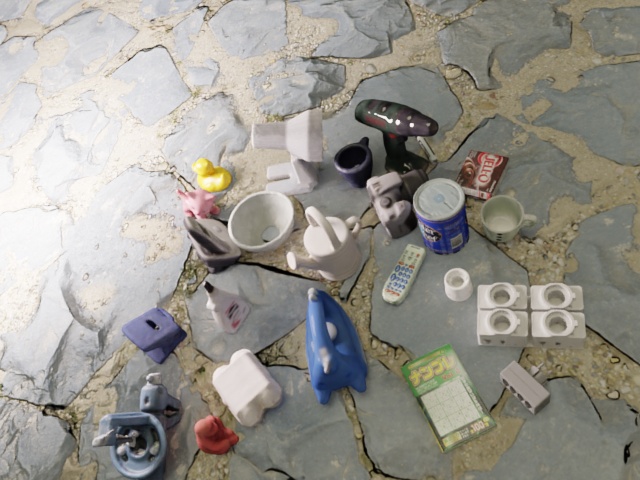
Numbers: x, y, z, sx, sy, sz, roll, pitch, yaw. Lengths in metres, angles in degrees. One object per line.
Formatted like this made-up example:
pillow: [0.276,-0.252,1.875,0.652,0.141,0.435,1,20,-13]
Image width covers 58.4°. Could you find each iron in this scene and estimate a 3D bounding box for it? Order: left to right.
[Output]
iron: [0.009,0.181,1.135,0.118,0.142,0.258,-20,54,6]

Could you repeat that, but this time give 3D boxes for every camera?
camera: [0.185,-0.100,1.284,0.137,0.101,0.143,-24,54,3]

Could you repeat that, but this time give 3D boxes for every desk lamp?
desk lamp: [-0.065,-0.208,1.371,0.203,0.214,0.118,-9,56,13]

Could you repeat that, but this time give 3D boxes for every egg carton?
egg carton: [-0.148,0.298,1.157,0.107,0.070,0.150,-42,55,-10]

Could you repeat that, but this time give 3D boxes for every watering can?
watering can: [0.012,0.006,1.216,0.100,0.194,0.173,24,68,30]

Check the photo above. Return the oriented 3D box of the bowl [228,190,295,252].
bowl: [-0.129,-0.033,1.364,0.167,0.075,0.167,-9,56,13]

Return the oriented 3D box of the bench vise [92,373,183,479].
bench vise: [-0.360,0.355,1.099,0.121,0.220,0.207,-21,54,5]

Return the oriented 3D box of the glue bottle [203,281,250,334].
glue bottle: [-0.208,0.134,1.221,0.037,0.173,0.078,17,65,28]

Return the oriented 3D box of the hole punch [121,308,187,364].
hole punch: [-0.371,0.204,1.283,0.108,0.091,0.101,30,72,32]

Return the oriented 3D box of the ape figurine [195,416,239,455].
ape figurine: [-0.212,0.376,1.114,0.076,0.092,0.077,-21,54,5]

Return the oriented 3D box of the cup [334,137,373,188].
cup: [0.094,-0.180,1.372,0.091,0.095,0.118,17,65,28]

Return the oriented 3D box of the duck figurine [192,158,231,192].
duck figurine: [-0.290,-0.179,1.509,0.104,0.086,0.077,14,64,26]

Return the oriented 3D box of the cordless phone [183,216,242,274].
cordless phone: [-0.271,-0.020,1.336,0.094,0.185,0.147,-36,54,-6]

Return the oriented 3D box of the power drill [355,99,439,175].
power drill: [0.185,-0.232,1.303,0.228,0.209,0.076,32,72,33]

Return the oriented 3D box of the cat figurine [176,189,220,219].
cat figurine: [-0.310,-0.096,1.441,0.127,0.118,0.067,23,68,30]
